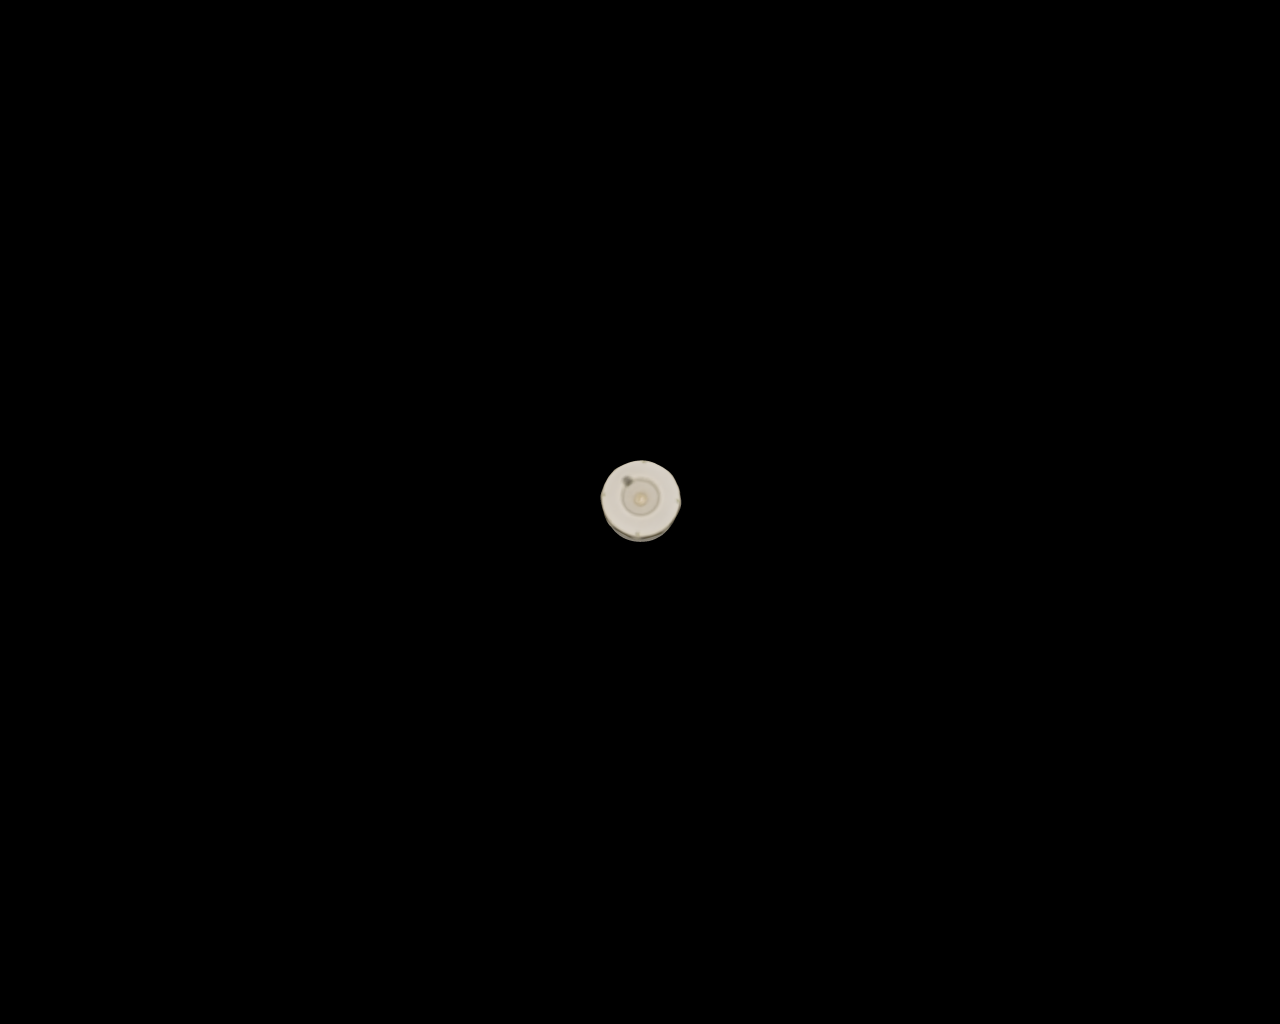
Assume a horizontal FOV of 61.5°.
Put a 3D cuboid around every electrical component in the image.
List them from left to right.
[{"bbox_3d":[0.001,-0.003,0.650,0.048,0.048,0.062,0,-12,0],"label":"electrical component"}]
